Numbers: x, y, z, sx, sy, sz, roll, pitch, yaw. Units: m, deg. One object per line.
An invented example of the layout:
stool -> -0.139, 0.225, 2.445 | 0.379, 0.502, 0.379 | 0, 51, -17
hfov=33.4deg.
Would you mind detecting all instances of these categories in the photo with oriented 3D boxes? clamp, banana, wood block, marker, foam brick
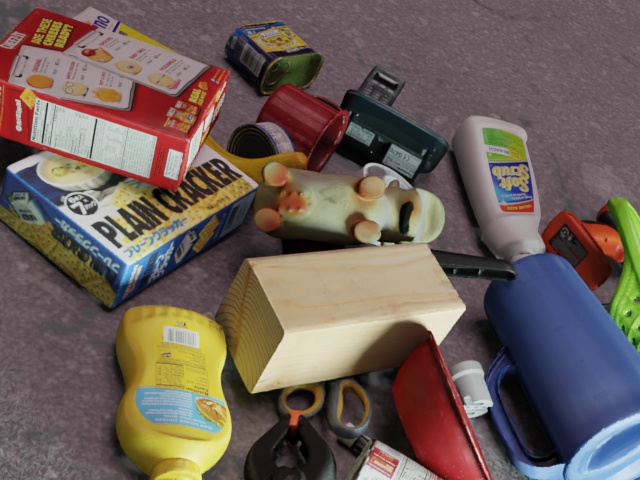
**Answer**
clamp -> 0.095, 0.024, 1.151 | 0.164, 0.036, 0.210 | -32, 56, -13
clamp -> -0.037, 0.212, 0.886 | 0.120, 0.039, 0.171 | 2, 33, -7
banana -> -0.089, -0.085, 1.154 | 0.037, 0.070, 0.198 | -22, 34, -40
wood block -> 0.020, 0.069, 1.001 | 0.205, 0.091, 0.090 | -5, 51, -34
marker -> 0.069, 0.211, 0.976 | 0.121, 0.020, 0.020 | 36, 38, 10
foam brick -> -0.008, 0.001, 1.143 | 0.053, 0.051, 0.078 | 13, 40, -19

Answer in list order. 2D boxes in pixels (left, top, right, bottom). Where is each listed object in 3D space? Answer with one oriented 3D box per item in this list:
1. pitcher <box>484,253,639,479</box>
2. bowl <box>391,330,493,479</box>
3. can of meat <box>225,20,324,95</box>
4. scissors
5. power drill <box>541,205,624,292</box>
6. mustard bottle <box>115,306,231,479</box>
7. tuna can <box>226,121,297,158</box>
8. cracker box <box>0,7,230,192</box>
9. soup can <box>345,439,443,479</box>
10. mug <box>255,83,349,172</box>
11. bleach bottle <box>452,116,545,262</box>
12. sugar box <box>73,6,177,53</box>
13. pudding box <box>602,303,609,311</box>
pitcher -> 0.254, 0.133, 1.104 | 0.149, 0.145, 0.243 | 17, 33, -35
bowl -> 0.108, 0.167, 0.978 | 0.055, 0.162, 0.162 | -23, 48, 5
can of meat -> -0.061, -0.239, 1.384 | 0.101, 0.058, 0.084 | -18, 54, -44
scissors -> 0.000, 0.120, 1.037 | 0.096, 0.016, 0.202 | 2, 32, -11
power drill -> 0.377, 0.026, 1.338 | 0.187, 0.057, 0.184 | 0, 45, -44
mustard bottle -> -0.123, 0.144, 0.901 | 0.096, 0.058, 0.191 | 15, 39, -23
tuna can -> -0.064, -0.088, 1.183 | 0.033, 0.086, 0.086 | -15, 55, -43
cracker box -> -0.214, -0.141, 1.058 | 0.213, 0.072, 0.164 | 17, 34, -1
soup can -> 0.072, 0.225, 0.920 | 0.102, 0.069, 0.068 | 30, 37, 4
mug -> -0.019, -0.138, 1.264 | 0.081, 0.093, 0.117 | 32, 48, 12
bleach bottle -> 0.237, -0.050, 1.348 | 0.102, 0.068, 0.251 | 13, 42, -21
sugar box -> -0.220, -0.204, 1.254 | 0.176, 0.048, 0.093 | 30, 37, 0
pudding box -> 0.329, 0.125, 1.220 | 0.089, 0.039, 0.113 | 0, 48, -35
